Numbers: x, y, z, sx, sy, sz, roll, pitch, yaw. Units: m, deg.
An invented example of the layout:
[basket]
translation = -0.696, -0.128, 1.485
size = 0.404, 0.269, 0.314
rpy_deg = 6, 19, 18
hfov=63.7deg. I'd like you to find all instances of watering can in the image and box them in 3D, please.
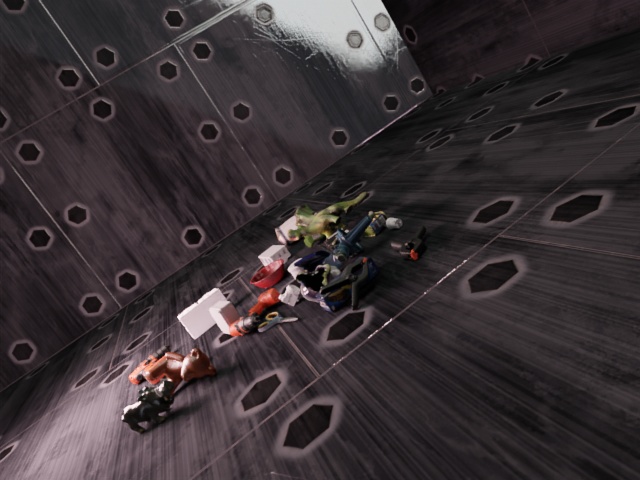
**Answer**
[watering can]
translation = -0.116, -0.072, 2.528
size = 0.225, 0.103, 0.350
rpy_deg = -34, 15, -3

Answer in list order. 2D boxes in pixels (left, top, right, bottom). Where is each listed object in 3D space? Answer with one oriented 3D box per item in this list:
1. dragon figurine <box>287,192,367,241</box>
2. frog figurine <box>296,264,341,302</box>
[dragon figurine]
translation = 0.007, -0.108, 2.149
size = 0.244, 0.119, 0.418
rpy_deg = 19, 44, 26
[frog figurine]
translation = 0.013, 0.139, 1.637
size = 0.137, 0.124, 0.158
rpy_deg = -40, -23, 8
